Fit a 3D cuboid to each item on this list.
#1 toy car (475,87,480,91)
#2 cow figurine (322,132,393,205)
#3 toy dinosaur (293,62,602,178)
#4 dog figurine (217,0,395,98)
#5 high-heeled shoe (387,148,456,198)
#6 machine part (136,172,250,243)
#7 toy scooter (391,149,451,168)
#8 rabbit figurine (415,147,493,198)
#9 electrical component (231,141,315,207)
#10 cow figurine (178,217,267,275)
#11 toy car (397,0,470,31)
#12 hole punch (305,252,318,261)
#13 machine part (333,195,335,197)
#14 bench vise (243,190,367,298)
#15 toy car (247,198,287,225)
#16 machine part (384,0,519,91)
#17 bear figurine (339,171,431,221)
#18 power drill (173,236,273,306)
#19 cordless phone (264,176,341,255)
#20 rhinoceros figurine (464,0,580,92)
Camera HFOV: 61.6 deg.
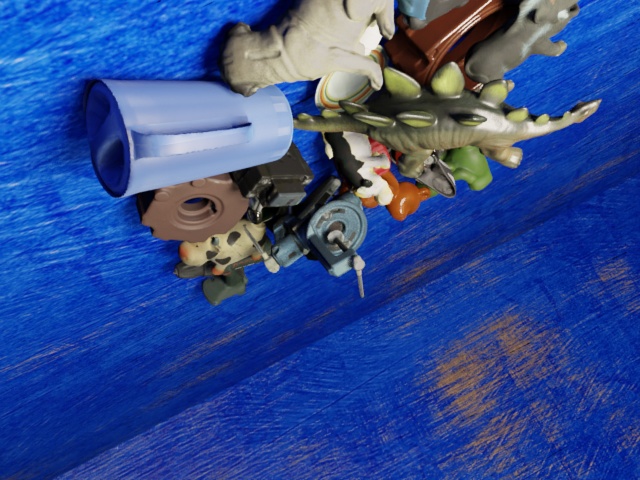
[{"bbox_3d":[0.195,-0.233,0.933,0.202,0.089,0.053,-38,118,-6],"label":"toy car"},{"bbox_3d":[0.067,-0.132,0.936,0.098,0.167,0.068,-19,-176,-12],"label":"cow figurine"},{"bbox_3d":[0.137,-0.170,0.763,0.472,0.105,0.198,-2,165,22],"label":"toy dinosaur"},{"bbox_3d":[-0.022,-0.253,0.619,0.191,0.121,0.172,-4,121,-14],"label":"dog figurine"},{"bbox_3d":[0.198,-0.152,1.090,0.086,0.145,0.248,-39,160,27],"label":"high-heeled shoe"},{"bbox_3d":[-0.200,-0.061,0.858,0.179,0.056,0.179,-16,149,-10],"label":"machine part"},{"bbox_3d":[0.222,-0.194,0.980,0.184,0.135,0.075,-48,126,-8],"label":"toy scooter"},{"bbox_3d":[0.301,-0.157,1.258,0.170,0.121,0.159,-33,154,7],"label":"rabbit figurine"},{"bbox_3d":[-0.077,-0.112,0.832,0.115,0.134,0.058,-11,156,-46],"label":"electrical component"},{"bbox_3d":[-0.188,0.004,1.054,0.195,0.085,0.127,-20,151,-41],"label":"cow figurine"},{"bbox_3d":[0.127,-0.321,0.610,0.109,0.103,0.161,-30,175,-1],"label":"toy car"},{"bbox_3d":[0.014,0.004,1.372,0.116,0.092,0.142,0,167,10],"label":"hole punch"},{"bbox_3d":[0.095,-0.114,1.220,0.139,0.039,0.084,-27,167,-8],"label":"machine part"},{"bbox_3d":[0.002,0.005,0.971,0.224,0.241,0.128,-27,122,-9],"label":"bench vise"},{"bbox_3d":[-0.088,-0.091,0.998,0.073,0.056,0.201,-24,164,-28],"label":"toy car"},{"bbox_3d":[0.209,-0.296,0.795,0.201,0.087,0.201,-36,160,13],"label":"machine part"},{"bbox_3d":[0.137,-0.083,1.142,0.195,0.132,0.120,27,145,-30],"label":"bear figurine"},{"bbox_3d":[-0.224,0.069,1.213,0.232,0.086,0.207,-22,153,-26],"label":"power drill"},{"bbox_3d":[-0.018,-0.061,1.150,0.184,0.089,0.146,-44,158,8],"label":"cordless phone"},{"bbox_3d":[0.272,-0.281,0.706,0.190,0.073,0.112,-40,147,27],"label":"rhinoceros figurine"}]
